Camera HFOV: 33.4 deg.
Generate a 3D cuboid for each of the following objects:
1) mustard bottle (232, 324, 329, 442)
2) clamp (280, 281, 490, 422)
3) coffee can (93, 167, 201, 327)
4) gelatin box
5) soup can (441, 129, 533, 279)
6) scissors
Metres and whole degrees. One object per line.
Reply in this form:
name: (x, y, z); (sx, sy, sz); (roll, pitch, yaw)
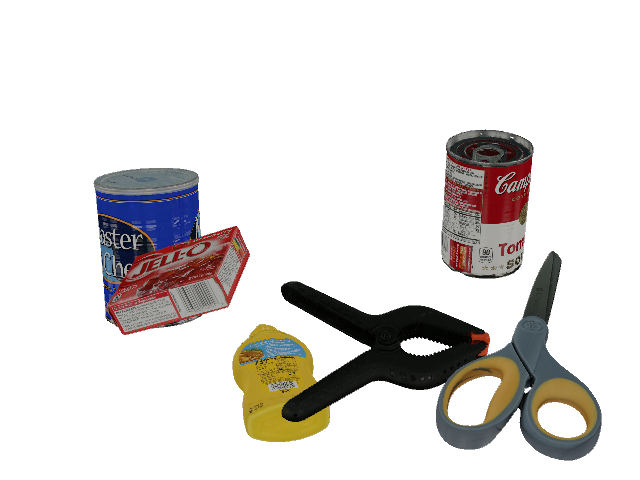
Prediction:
mustard bottle: (-0.054, 0.157, 1.260); (0.096, 0.058, 0.192); (-8, 30, -9)
clamp: (0.057, 0.111, 1.030); (0.210, 0.164, 0.036); (4, -43, 3)
coffee can: (-0.169, 0.005, 1.067); (0.103, 0.140, 0.103); (-2, 15, 0)
gelatin box: (-0.102, 0.028, 0.771); (0.089, 0.030, 0.073); (-16, 25, 18)
soup can: (0.132, -0.029, 0.855); (0.068, 0.102, 0.068); (0, 27, 0)
scissors: (0.138, 0.065, 0.625); (0.096, 0.016, 0.201); (20, 37, 29)
